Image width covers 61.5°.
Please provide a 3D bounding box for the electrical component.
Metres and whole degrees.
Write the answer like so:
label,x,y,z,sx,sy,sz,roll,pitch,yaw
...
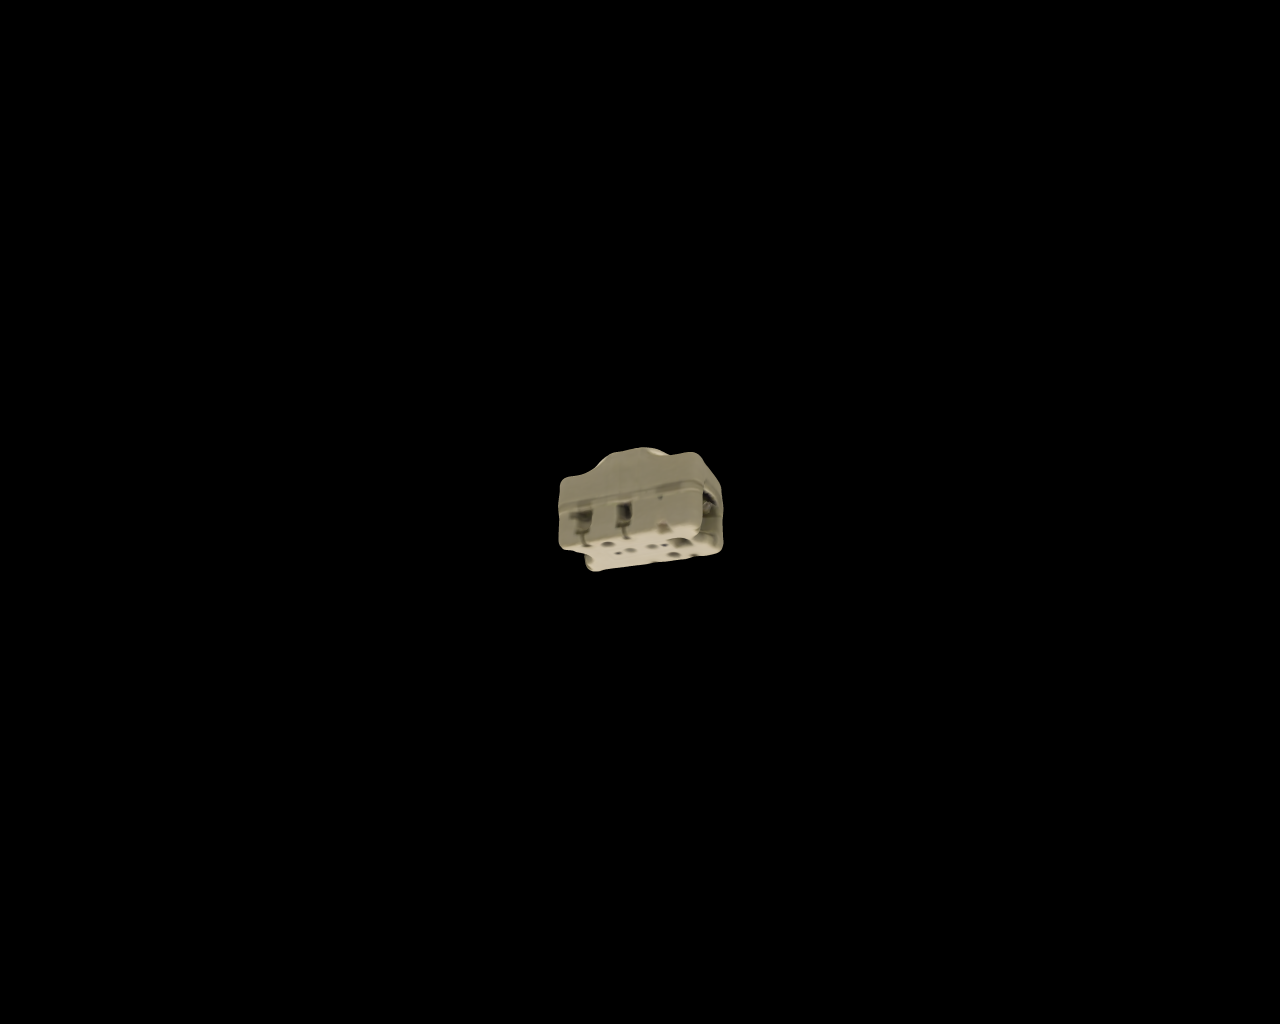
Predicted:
label,x,y,z,sx,sy,sz,roll,pitch,yaw
electrical component,0.001,-0.003,0.650,0.089,0.056,0.050,-10,-28,20
